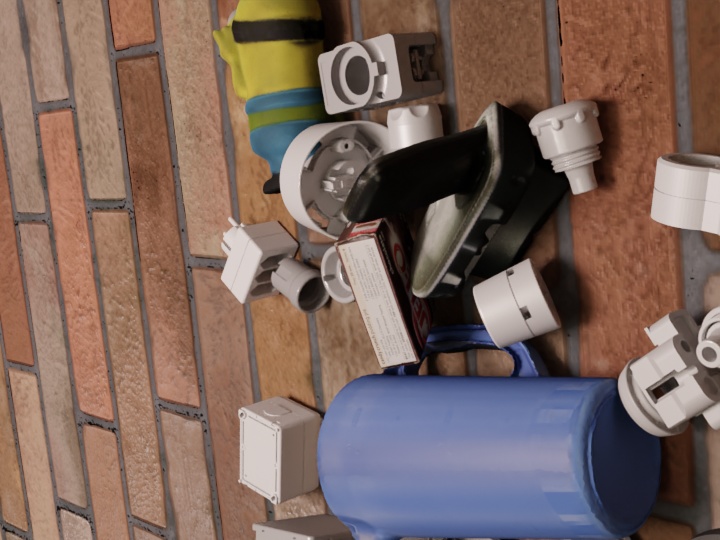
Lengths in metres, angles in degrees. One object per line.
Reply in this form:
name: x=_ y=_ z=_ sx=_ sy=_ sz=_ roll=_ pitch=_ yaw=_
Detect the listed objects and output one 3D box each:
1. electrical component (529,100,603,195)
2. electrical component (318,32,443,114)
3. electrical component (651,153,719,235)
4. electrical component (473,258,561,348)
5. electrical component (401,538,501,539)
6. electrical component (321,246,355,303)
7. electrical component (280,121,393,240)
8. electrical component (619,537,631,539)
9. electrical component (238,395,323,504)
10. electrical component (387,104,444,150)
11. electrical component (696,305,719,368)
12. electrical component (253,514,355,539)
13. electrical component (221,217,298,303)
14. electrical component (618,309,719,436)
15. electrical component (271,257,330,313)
electrical component: x=0.147 y=-0.084 z=0.742 sx=0.048 sy=0.048 sz=0.062 roll=-12 pitch=98 yaw=48
electrical component: x=0.012 y=-0.156 z=0.860 sx=0.089 sy=0.056 sz=0.050 roll=-4 pitch=97 yaw=48
electrical component: x=0.240 y=-0.023 z=0.649 sx=0.138 sy=0.052 sz=0.073 roll=19 pitch=114 yaw=43
electrical component: x=0.114 y=0.026 z=0.785 sx=0.047 sy=0.055 sz=0.055 roll=-24 pitch=80 yaw=14
electrical component: x=0.070 y=0.247 z=0.897 sx=0.121 sy=0.063 sz=0.078 roll=19 pitch=114 yaw=43
electrical component: x=0.000 y=0.000 z=0.921 sx=0.055 sy=0.047 sz=0.055 roll=15 pitch=111 yaw=45
electrical component: x=-0.013 y=-0.074 z=0.882 sx=0.064 sy=0.099 sz=0.099 roll=15 pitch=111 yaw=51
electrical component: x=0.181 y=0.239 z=0.747 sx=0.073 sy=0.052 sz=0.138 roll=115 pitch=150 yaw=-54
electrical component: x=-0.075 y=0.177 z=1.039 sx=0.062 sy=0.061 sz=0.096 roll=19 pitch=114 yaw=43
electrical component: x=0.045 y=-0.099 z=0.849 sx=0.043 sy=0.043 sz=0.062 roll=3 pitch=103 yaw=47
electrical component: x=0.232 y=0.042 z=0.667 sx=0.043 sy=0.062 sz=0.043 roll=20 pitch=120 yaw=40
electrical component: x=-0.040 y=0.260 z=0.996 sx=0.100 sy=0.100 sz=0.048 roll=-3 pitch=85 yaw=48
electrical component: x=-0.107 y=-0.020 z=1.032 sx=0.076 sy=0.047 sz=0.065 roll=47 pitch=130 yaw=29
electrical component: x=0.208 y=0.074 z=0.706 sx=0.057 sy=0.058 sz=0.078 roll=-45 pitch=67 yaw=41
electrical component: x=-0.055 y=0.013 z=0.991 sx=0.046 sy=0.040 sz=0.040 roll=34 pitch=123 yaw=44
